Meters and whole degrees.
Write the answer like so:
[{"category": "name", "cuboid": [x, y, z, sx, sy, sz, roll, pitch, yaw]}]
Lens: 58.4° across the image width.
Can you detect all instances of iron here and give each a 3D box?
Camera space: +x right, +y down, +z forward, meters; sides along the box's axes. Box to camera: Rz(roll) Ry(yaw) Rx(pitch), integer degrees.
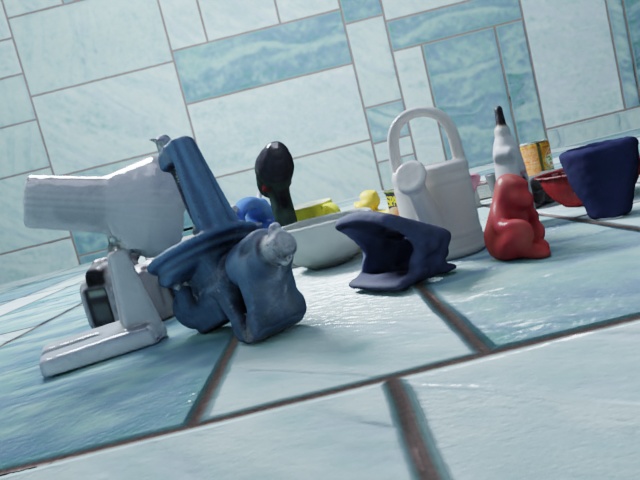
[{"category": "iron", "cuboid": [-0.140, -0.022, 1.150, 0.118, 0.141, 0.259, -12, 6, 14]}]

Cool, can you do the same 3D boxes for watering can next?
[{"category": "watering can", "cuboid": [0.142, -0.074, 0.727, 0.101, 0.194, 0.173, -13, 6, 5]}]

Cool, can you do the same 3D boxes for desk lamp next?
[{"category": "desk lamp", "cuboid": [-0.239, 0.018, 0.658, 0.204, 0.213, 0.117, -17, 7, -23]}]

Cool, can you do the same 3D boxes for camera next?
[{"category": "camera", "cuboid": [-0.257, 0.062, 0.834, 0.142, 0.101, 0.137, -10, 7, 32]}]

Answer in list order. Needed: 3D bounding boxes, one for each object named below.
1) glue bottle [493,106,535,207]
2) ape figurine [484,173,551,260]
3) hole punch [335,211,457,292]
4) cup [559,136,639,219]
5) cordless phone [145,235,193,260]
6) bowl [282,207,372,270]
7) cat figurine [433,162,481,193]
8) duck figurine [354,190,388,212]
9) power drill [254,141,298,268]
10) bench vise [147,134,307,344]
[{"category": "glue bottle", "cuboid": [0.264, -0.101, 0.799, 0.037, 0.173, 0.078, -10, 7, 30]}, {"category": "ape figurine", "cuboid": [0.212, -0.027, 0.621, 0.078, 0.092, 0.076, -19, 8, -38]}, {"category": "hole punch", "cuboid": [0.082, 0.004, 0.639, 0.101, 0.091, 0.108, -18, 7, -31]}, {"category": "cup", "cuboid": [0.365, -0.078, 0.730, 0.091, 0.095, 0.118, -8, 9, 45]}, {"category": "cordless phone", "cuboid": [-0.290, -0.009, 1.165, 0.148, 0.185, 0.094, -18, 7, -33]}, {"category": "bowl", "cuboid": [0.008, 0.003, 0.894, 0.167, 0.075, 0.167, -14, 6, 2]}, {"category": "cat figurine", "cuboid": [0.188, -0.061, 0.867, 0.067, 0.118, 0.127, -17, 7, -26]}, {"category": "duck figurine", "cuboid": [0.117, -0.067, 1.242, 0.104, 0.086, 0.078, -9, 8, 41]}, {"category": "power drill", "cuboid": [-0.062, -0.059, 0.991, 0.076, 0.208, 0.229, -15, 6, -10]}, {"category": "bench vise", "cuboid": [-0.096, -0.013, 0.583, 0.206, 0.220, 0.122, -10, 7, 31]}]
